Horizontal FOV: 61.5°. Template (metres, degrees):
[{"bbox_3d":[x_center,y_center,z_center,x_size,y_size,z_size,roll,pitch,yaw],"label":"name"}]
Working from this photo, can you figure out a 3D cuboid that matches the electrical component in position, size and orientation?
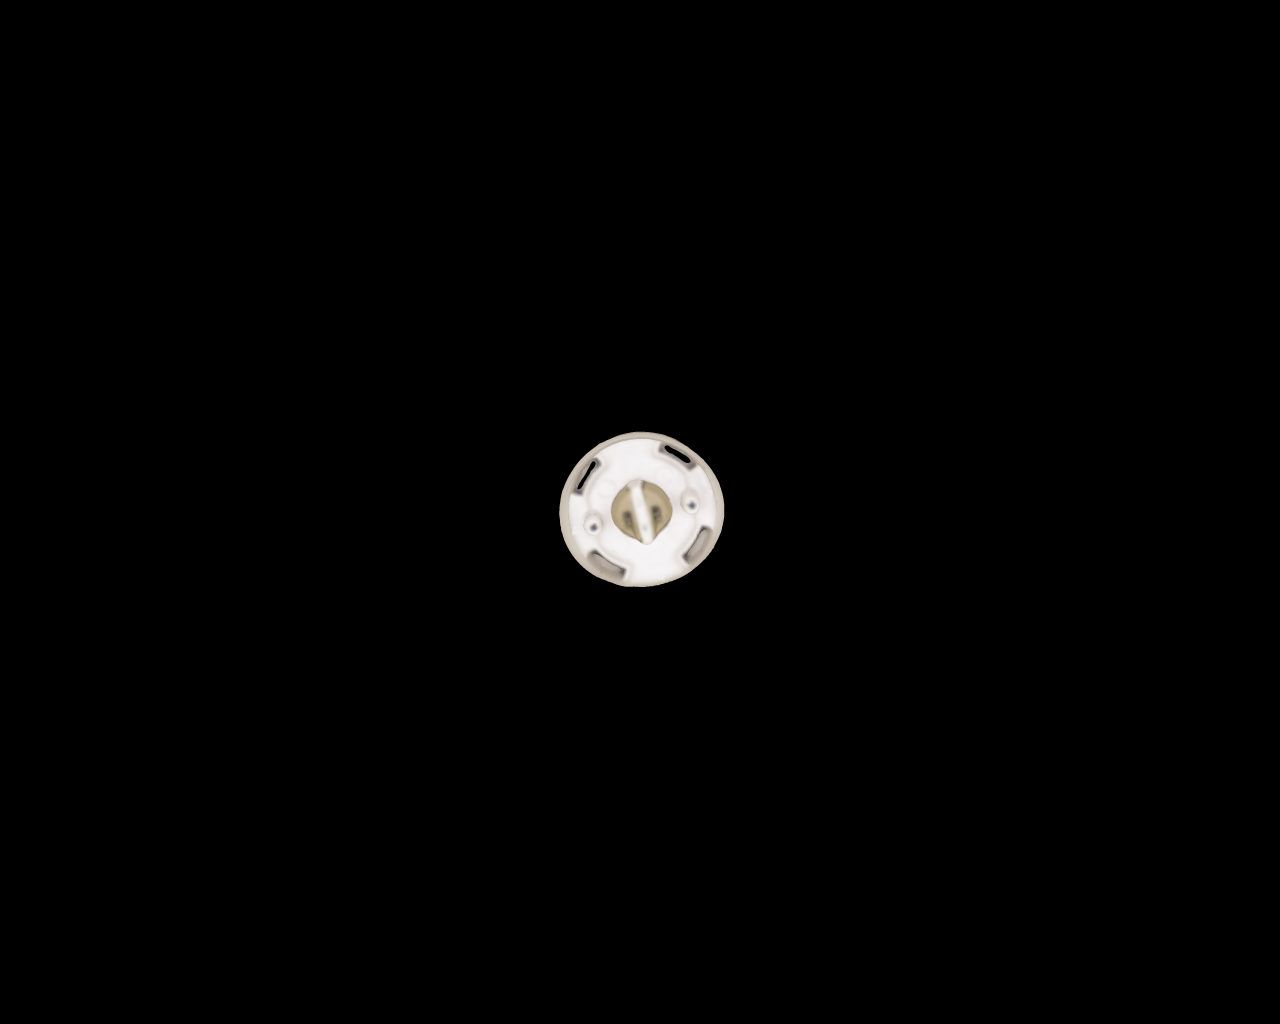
[{"bbox_3d":[0.001,-0.003,0.650,0.099,0.099,0.064,0,12,0],"label":"electrical component"}]
